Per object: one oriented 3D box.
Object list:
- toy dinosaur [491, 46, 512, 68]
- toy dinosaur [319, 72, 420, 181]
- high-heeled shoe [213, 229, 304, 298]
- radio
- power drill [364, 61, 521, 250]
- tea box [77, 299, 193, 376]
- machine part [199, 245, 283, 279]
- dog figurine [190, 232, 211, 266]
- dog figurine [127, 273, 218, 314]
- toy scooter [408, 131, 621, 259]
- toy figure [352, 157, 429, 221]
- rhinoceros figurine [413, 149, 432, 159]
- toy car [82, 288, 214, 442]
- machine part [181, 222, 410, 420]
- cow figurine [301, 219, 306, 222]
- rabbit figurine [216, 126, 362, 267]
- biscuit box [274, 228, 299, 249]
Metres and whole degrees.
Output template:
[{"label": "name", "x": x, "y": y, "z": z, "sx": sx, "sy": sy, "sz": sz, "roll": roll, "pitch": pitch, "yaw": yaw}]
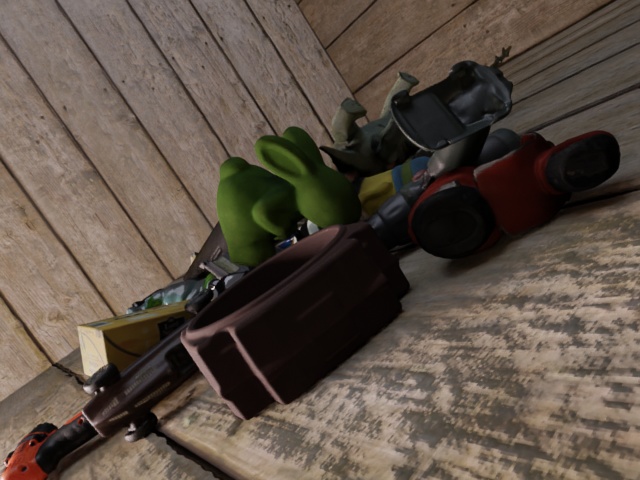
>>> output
[{"label": "toy dinosaur", "x": 0.211, "y": -0.242, "z": 1.170, "sx": 0.471, "sy": 0.105, "sz": 0.198, "roll": -39, "pitch": -10, "yaw": 11}, {"label": "toy dinosaur", "x": 0.093, "y": -0.144, "z": 0.863, "sx": 0.405, "sy": 0.131, "sz": 0.192, "roll": -29, "pitch": -33, "yaw": -41}, {"label": "high-heeled shoe", "x": -0.072, "y": 0.088, "z": 0.727, "sx": 0.248, "sy": 0.086, "sz": 0.145, "roll": -49, "pitch": 35, "yaw": 15}, {"label": "radio", "x": -0.149, "y": 0.016, "z": 1.008, "sx": 0.131, "sy": 0.073, "sz": 0.229, "roll": -18, "pitch": -27, "yaw": -52}, {"label": "power drill", "x": 0.120, "y": -0.071, "z": 0.566, "sx": 0.232, "sy": 0.086, "sz": 0.207, "roll": -28, "pitch": -32, "yaw": -3}, {"label": "tea box", "x": -0.209, "y": 0.124, "z": 0.694, "sx": 0.169, "sy": 0.068, "sz": 0.098, "roll": -9, "pitch": 3, "yaw": -39}, {"label": "machine part", "x": -0.110, "y": 0.039, "z": 0.843, "sx": 0.139, "sy": 0.039, "sz": 0.084, "roll": -12, "pitch": 22, "yaw": -44}, {"label": "dog figurine", "x": -0.209, "y": 0.073, "z": 1.194, "sx": 0.191, "sy": 0.121, "sz": 0.172, "roll": 23, "pitch": 89, "yaw": 60}, {"label": "dog figurine", "x": -0.203, "y": 0.104, "z": 0.923, "sx": 0.219, "sy": 0.108, "sz": 0.191, "roll": -30, "pitch": 4, "yaw": -10}, {"label": "toy scooter", "x": 0.169, "y": -0.050, "z": 0.488, "sx": 0.184, "sy": 0.075, "sz": 0.135, "roll": -26, "pitch": 10, "yaw": 25}, {"label": "toy figure", "x": 0.105, "y": -0.060, "z": 0.723, "sx": 0.180, "sy": 0.082, "sz": 0.089, "roll": -24, "pitch": 24, "yaw": 19}, {"label": "rhinoceros figurine", "x": 0.167, "y": -0.097, "z": 0.800, "sx": 0.190, "sy": 0.073, "sz": 0.112, "roll": -35, "pitch": -6, "yaw": 20}, {"label": "toy car", "x": -0.170, "y": 0.140, "z": 0.612, "sx": 0.202, "sy": 0.089, "sz": 0.053, "roll": -38, "pitch": 14, "yaw": -27}, {"label": "machine part", "x": -0.031, "y": 0.068, "z": 0.527, "sx": 0.201, "sy": 0.087, "sz": 0.201, "roll": -36, "pitch": 7, "yaw": -18}, {"label": "cow figurine", "x": -0.070, "y": -0.037, "z": 1.211, "sx": 0.195, "sy": 0.085, "sz": 0.127, "roll": -20, "pitch": -21, "yaw": -18}, {"label": "rabbit figurine", "x": -0.031, "y": -0.058, "z": 0.664, "sx": 0.170, "sy": 0.158, "sz": 0.121, "roll": -3, "pitch": 19, "yaw": 24}, {"label": "biscuit box", "x": -0.002, "y": -0.003, "z": 0.914, "sx": 0.203, "sy": 0.059, "sz": 0.063, "roll": -28, "pitch": 8, "yaw": 35}]
